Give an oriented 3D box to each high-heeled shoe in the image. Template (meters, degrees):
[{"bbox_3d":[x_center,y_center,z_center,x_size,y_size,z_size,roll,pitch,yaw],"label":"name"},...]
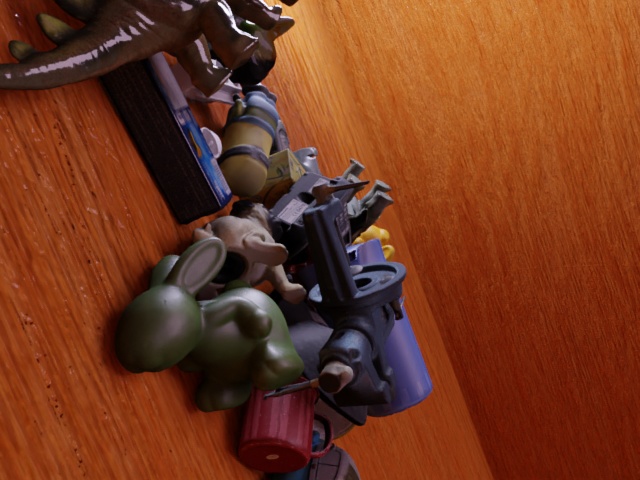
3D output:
[{"bbox_3d":[-0.010,0.157,0.739,0.145,0.086,0.249,97,-29,-55],"label":"high-heeled shoe"}]

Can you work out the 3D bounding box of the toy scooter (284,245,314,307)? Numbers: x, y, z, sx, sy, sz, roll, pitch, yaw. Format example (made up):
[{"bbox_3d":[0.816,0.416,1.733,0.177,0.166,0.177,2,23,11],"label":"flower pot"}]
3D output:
[{"bbox_3d":[-0.024,0.060,0.925,0.135,0.075,0.184,55,26,-40],"label":"toy scooter"}]

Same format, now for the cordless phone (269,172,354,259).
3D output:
[{"bbox_3d":[-0.002,-0.002,0.858,0.146,0.089,0.184,-50,146,-29],"label":"cordless phone"}]

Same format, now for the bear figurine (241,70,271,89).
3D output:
[{"bbox_3d":[-0.160,-0.342,0.874,0.195,0.120,0.132,43,27,-50],"label":"bear figurine"}]

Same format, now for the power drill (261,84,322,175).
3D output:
[{"bbox_3d":[-0.066,-0.176,1.059,0.207,0.086,0.232,34,40,-72],"label":"power drill"}]

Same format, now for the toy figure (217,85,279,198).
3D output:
[{"bbox_3d":[-0.107,-0.149,0.796,0.082,0.089,0.180,20,69,-16],"label":"toy figure"}]

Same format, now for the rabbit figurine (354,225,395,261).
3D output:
[{"bbox_3d":[0.105,0.054,1.288,0.121,0.163,0.173,73,27,-44],"label":"rabbit figurine"}]

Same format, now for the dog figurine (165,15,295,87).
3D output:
[{"bbox_3d":[-0.145,-0.294,0.688,0.219,0.108,0.191,-5,76,-38],"label":"dog figurine"}]

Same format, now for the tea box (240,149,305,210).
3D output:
[{"bbox_3d":[-0.057,-0.069,0.920,0.169,0.098,0.068,52,24,-54],"label":"tea box"}]

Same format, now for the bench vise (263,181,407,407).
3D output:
[{"bbox_3d":[0.026,0.057,0.607,0.223,0.129,0.240,-33,109,-52],"label":"bench vise"}]

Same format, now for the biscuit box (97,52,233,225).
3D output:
[{"bbox_3d":[-0.176,-0.120,0.628,0.059,0.063,0.202,-74,142,-67],"label":"biscuit box"}]

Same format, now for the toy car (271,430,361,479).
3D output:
[{"bbox_3d":[-0.004,0.295,0.640,0.162,0.103,0.109,-57,125,-74],"label":"toy car"}]

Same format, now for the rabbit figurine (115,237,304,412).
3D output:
[{"bbox_3d":[-0.111,0.078,0.514,0.170,0.121,0.159,20,56,-52],"label":"rabbit figurine"}]

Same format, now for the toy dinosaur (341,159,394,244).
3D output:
[{"bbox_3d":[0.048,-0.046,1.082,0.131,0.192,0.405,34,18,3],"label":"toy dinosaur"}]

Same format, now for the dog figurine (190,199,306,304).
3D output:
[{"bbox_3d":[-0.109,-0.007,0.685,0.191,0.121,0.172,-112,180,-46],"label":"dog figurine"}]

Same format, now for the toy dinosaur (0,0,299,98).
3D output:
[{"bbox_3d":[-0.152,-0.242,0.535,0.198,0.105,0.471,41,47,-16],"label":"toy dinosaur"}]
